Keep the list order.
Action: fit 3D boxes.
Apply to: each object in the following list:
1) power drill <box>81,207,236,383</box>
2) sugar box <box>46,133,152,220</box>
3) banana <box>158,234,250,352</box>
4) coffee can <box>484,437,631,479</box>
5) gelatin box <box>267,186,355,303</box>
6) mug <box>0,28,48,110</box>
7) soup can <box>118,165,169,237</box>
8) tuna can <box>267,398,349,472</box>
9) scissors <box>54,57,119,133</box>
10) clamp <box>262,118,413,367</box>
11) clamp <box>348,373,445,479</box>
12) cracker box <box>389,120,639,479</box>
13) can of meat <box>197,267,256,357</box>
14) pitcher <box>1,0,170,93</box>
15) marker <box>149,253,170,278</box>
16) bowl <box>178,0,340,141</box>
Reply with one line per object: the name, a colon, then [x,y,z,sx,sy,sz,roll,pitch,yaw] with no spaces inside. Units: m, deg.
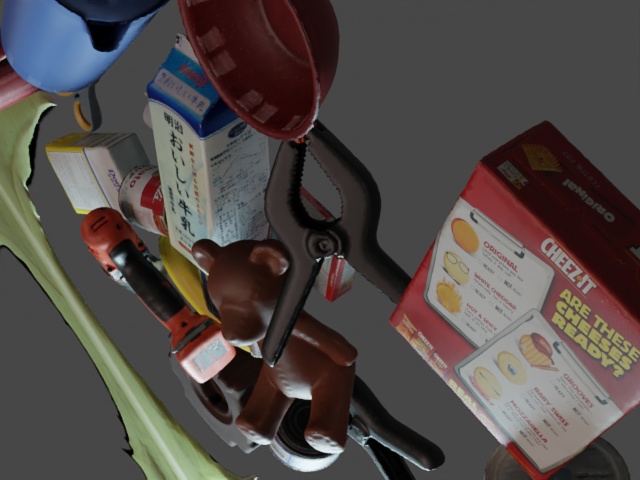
power drill: [-0.169,0.063,1.125,0.188,0.057,0.184,45,170,19]
sugar box: [-0.244,-0.074,1.214,0.177,0.048,0.093,6,125,51]
banana: [-0.122,0.057,1.169,0.198,0.037,0.070,51,154,9]
coffee can: [0.179,0.224,0.801,0.103,0.102,0.140,29,143,41]
gelatin box: [-0.006,0.001,0.933,0.089,0.030,0.073,44,152,21]
mug: [-0.359,-0.200,1.218,0.093,0.081,0.117,59,152,-6]
soup can: [-0.152,-0.038,1.082,0.102,0.068,0.068,16,134,52]
tuna can: [-0.012,0.189,1.086,0.086,0.086,0.034,47,149,17]
scissors: [-0.241,-0.158,1.148,0.202,0.016,0.096,11,131,54]
clamp: [0.001,0.006,0.854,0.165,0.036,0.210,-17,103,20]
clamp: [0.052,0.188,1.036,0.172,0.039,0.120,42,145,31]
cracker box: [0.146,0.050,0.699,0.164,0.072,0.214,48,151,16]
can of meat: [-0.076,0.054,1.072,0.084,0.057,0.102,36,146,37]
pitcher: [-0.209,-0.223,0.927,0.145,0.149,0.243,43,158,-11]
marker: [-0.222,0.018,1.305,0.121,0.020,0.020,26,141,43]
bowl: [-0.036,-0.156,0.782,0.162,0.055,0.162,39,148,30]
